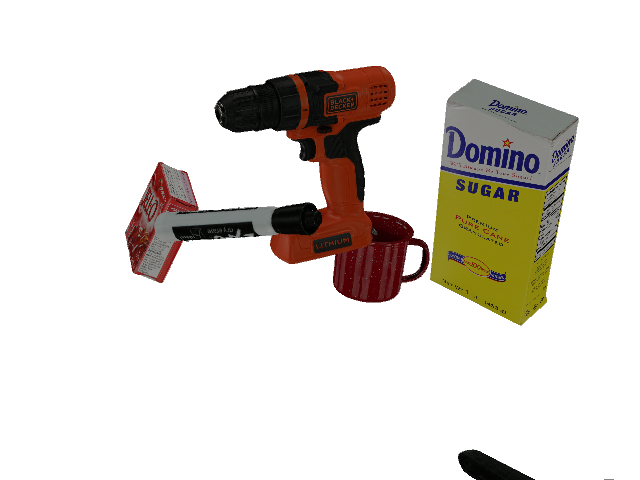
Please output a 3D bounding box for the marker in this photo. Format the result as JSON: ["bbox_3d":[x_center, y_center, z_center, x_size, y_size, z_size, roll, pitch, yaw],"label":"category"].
[{"bbox_3d":[-0.050,-0.011,0.641,0.121,0.020,0.020,-2,-1,36],"label":"marker"}]

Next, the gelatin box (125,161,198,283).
[{"bbox_3d":[-0.135,-0.017,0.895,0.030,0.073,0.089,22,17,-22],"label":"gelatin box"}]

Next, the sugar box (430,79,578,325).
[{"bbox_3d":[0.137,-0.027,0.826,0.093,0.176,0.048,27,47,31],"label":"sugar box"}]

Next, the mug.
[{"bbox_3d":[0.070,0.021,1.257,0.117,0.081,0.093,3,24,-8],"label":"mug"}]

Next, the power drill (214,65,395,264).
[{"bbox_3d":[-0.013,-0.074,1.047,0.184,0.188,0.057,-12,30,-22],"label":"power drill"}]

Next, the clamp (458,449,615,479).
[{"bbox_3d":[0.194,0.239,0.860,0.210,0.036,0.164,1,34,24],"label":"clamp"}]
